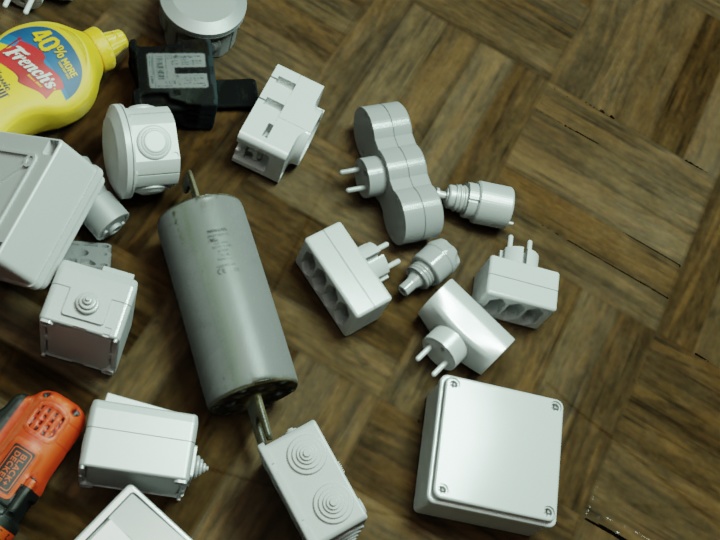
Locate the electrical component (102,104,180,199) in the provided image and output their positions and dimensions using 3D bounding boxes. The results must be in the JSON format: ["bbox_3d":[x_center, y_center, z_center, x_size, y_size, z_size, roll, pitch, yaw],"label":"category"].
[{"bbox_3d":[-0.188,-0.102,0.918,0.051,0.080,0.080,-8,68,-24],"label":"electrical component"}]

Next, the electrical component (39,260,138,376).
[{"bbox_3d":[-0.210,0.032,0.839,0.062,0.096,0.061,17,62,-7],"label":"electrical component"}]

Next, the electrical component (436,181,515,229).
[{"bbox_3d":[0.108,-0.063,1.000,0.078,0.040,0.040,11,64,-9],"label":"electrical component"}]

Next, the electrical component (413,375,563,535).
[{"bbox_3d":[0.107,0.154,0.889,0.109,0.056,0.108,14,63,-8],"label":"electrical component"}]

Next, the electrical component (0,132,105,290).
[{"bbox_3d":[-0.273,-0.049,0.844,0.109,0.056,0.108,11,69,37],"label":"electrical component"}]

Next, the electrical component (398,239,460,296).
[{"bbox_3d":[0.059,0.001,0.961,0.061,0.035,0.035,-40,81,-24],"label":"electrical component"}]

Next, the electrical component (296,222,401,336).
[{"bbox_3d":[0.000,0.000,0.938,0.076,0.047,0.083,-28,76,-25],"label":"electrical component"}]

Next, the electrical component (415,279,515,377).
[{"bbox_3d":[0.081,0.060,0.933,0.077,0.044,0.079,44,63,8],"label":"electrical component"}]

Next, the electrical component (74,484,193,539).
[{"bbox_3d":[-0.157,0.213,0.789,0.096,0.061,0.061,41,62,6],"label":"electrical component"}]

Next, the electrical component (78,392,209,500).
[{"bbox_3d":[-0.162,0.136,0.823,0.096,0.061,0.061,10,64,-10],"label":"electrical component"}]

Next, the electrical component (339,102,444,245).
[{"bbox_3d":[0.018,-0.086,0.980,0.074,0.052,0.138,-12,69,-19],"label":"electrical component"}]

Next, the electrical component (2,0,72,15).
[{"bbox_3d":[-0.301,-0.266,0.982,0.077,0.044,0.079,18,62,-7],"label":"electrical component"}]

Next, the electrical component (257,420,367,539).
[{"bbox_3d":[-0.035,0.168,0.822,0.048,0.099,0.099,-27,75,-11],"label":"electrical component"}]

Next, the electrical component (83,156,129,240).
[{"bbox_3d":[-0.227,-0.058,0.908,0.044,0.044,0.065,-39,85,-27],"label":"electrical component"}]

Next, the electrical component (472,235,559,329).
[{"bbox_3d":[0.142,0.004,0.974,0.066,0.047,0.076,15,63,-8],"label":"electrical component"}]

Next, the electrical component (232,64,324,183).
[{"bbox_3d":[-0.070,-0.131,0.978,0.056,0.050,0.089,26,62,-2],"label":"electrical component"}]

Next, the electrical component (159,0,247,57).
[{"bbox_3d":[-0.149,-0.241,1.008,0.080,0.051,0.080,6,65,-13],"label":"electrical component"}]
